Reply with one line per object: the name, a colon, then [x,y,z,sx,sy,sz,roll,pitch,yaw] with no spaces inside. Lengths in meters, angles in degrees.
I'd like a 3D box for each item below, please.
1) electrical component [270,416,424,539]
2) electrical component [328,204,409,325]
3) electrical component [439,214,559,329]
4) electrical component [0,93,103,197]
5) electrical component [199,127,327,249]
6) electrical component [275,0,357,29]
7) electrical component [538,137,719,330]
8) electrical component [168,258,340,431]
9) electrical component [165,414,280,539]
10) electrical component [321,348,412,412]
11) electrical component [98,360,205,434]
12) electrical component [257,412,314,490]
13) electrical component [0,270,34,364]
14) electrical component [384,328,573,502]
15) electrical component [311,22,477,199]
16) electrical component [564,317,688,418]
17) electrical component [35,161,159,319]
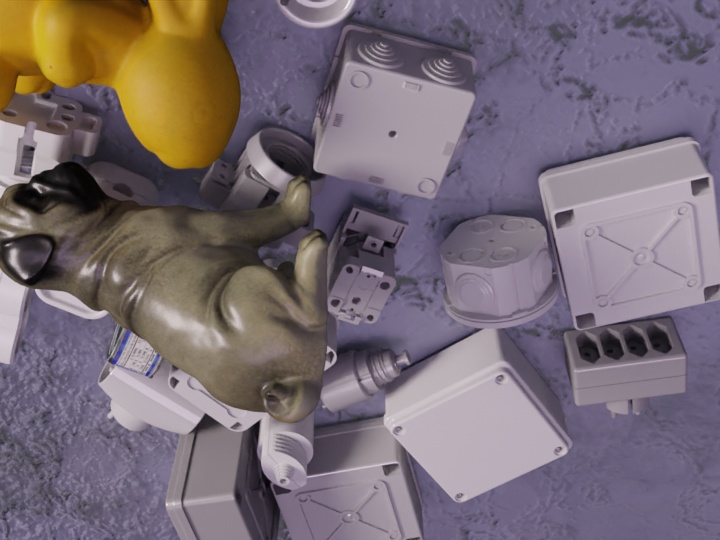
electrical component: [-0.009,0.182,0.884,0.109,0.056,0.108,-11,125,7]
electrical component: [0.000,0.000,0.749,0.042,0.063,0.081,17,123,-14]
electrical component: [0.095,0.001,0.742,0.080,0.080,0.051,-10,120,6]
electrical component: [-0.211,-0.078,0.693,0.078,0.058,0.057,14,121,-11]
electrical component: [-0.058,-0.056,0.712,0.078,0.058,0.057,27,124,-19]
electrical component: [-0.026,-0.174,0.633,0.055,0.047,0.055,0,126,-1]
electrical component: [0.187,-0.024,0.739,0.109,0.056,0.108,-13,125,9]
electrical component: [-0.078,0.055,0.791,0.113,0.057,0.078,-38,118,23]
electrical component: [-0.103,0.176,0.845,0.056,0.108,0.108,-9,125,8]
electrical component: [0.001,0.079,0.820,0.078,0.040,0.040,-22,123,14]
electrical component: [-0.165,0.097,0.827,0.077,0.044,0.079,35,124,-18]
electrical component: [-0.058,0.134,0.833,0.043,0.081,0.043,0,126,-1]
electrical component: [-0.266,0.001,0.752,0.074,0.052,0.138,15,124,-12]
electrical component: [0.091,0.113,0.836,0.109,0.056,0.108,-30,121,19]
electrical component: [0.021,-0.098,0.684,0.100,0.048,0.099,13,129,-10]
electrical component: [0.203,0.084,0.822,0.083,0.047,0.075,-8,125,5]
electrical component: [-0.178,-0.023,0.732,0.054,0.059,0.095,24,122,-17]
